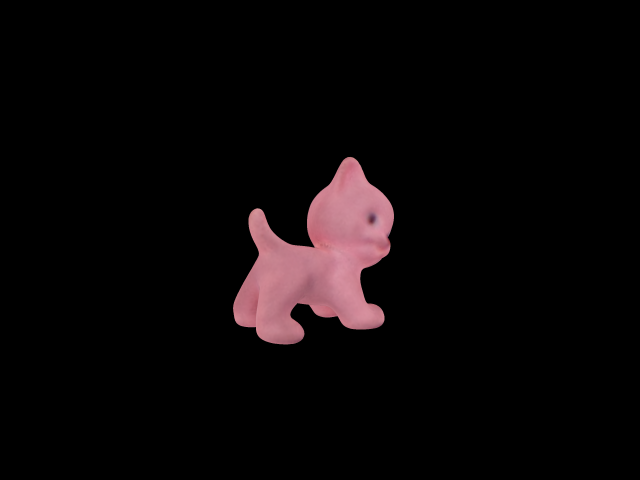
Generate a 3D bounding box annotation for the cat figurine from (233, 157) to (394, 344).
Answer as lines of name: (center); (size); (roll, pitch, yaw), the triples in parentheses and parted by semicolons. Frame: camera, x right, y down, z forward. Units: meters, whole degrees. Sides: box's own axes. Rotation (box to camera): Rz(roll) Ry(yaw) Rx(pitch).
cat figurine: (0.004, 0.001, 0.400); (0.128, 0.118, 0.067); (-5, 8, -35)
